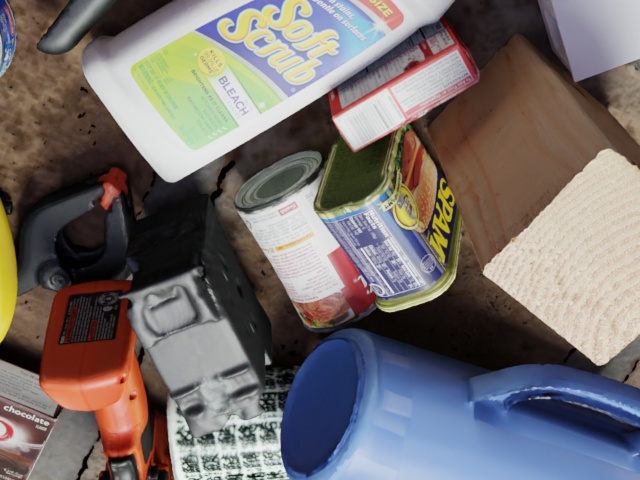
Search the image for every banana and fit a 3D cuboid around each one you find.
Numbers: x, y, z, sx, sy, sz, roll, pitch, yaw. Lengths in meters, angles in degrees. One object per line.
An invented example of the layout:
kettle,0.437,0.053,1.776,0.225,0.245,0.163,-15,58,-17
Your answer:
banana,-0.233,-0.005,0.684,0.069,0.037,0.198,-7,96,-1

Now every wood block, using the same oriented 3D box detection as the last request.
wood block,0.136,-0.034,0.615,0.090,0.206,0.090,37,109,-18

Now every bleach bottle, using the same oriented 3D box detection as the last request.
bleach bottle,-0.012,-0.139,0.641,0.251,0.068,0.102,-31,113,10

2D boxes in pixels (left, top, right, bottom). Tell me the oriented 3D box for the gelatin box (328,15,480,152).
gelatin box,0.049,-0.098,0.655,0.089,0.073,0.030,-29,115,11

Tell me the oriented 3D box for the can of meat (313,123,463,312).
can of meat,0.044,-0.021,0.670,0.058,0.102,0.084,-20,123,29

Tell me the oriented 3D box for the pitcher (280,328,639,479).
pitcher,0.105,0.138,0.710,0.242,0.145,0.149,23,85,-26

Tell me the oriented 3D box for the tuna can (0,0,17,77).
tuna can,-0.233,-0.126,0.655,0.086,0.034,0.086,0,116,-1

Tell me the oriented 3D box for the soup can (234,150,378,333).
soup can,-0.005,0.001,0.704,0.068,0.068,0.102,-25,113,10

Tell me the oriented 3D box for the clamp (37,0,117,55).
clamp,-0.096,-0.216,0.614,0.210,0.036,0.164,-19,108,4

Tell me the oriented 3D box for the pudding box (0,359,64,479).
pudding box,-0.247,0.121,0.759,0.113,0.039,0.090,23,130,-13

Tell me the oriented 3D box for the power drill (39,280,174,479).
power drill,-0.132,0.135,0.687,0.057,0.184,0.188,-6,126,-3

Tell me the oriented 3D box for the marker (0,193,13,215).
marker,-0.266,-0.025,0.710,0.121,0.020,0.020,4,115,-4

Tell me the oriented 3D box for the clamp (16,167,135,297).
clamp,-0.168,0.029,0.730,0.120,0.039,0.172,34,117,-23
